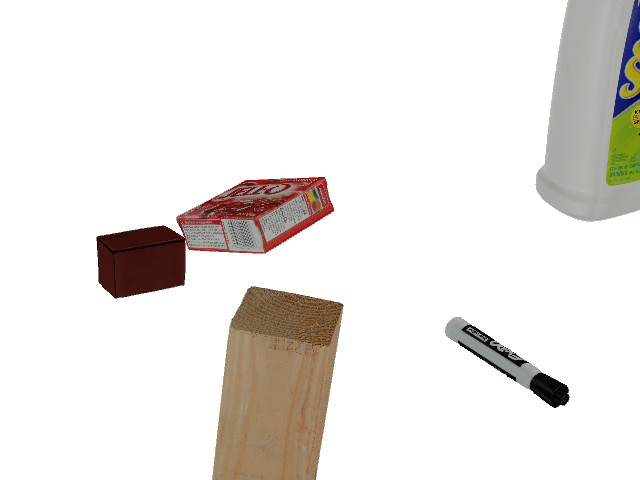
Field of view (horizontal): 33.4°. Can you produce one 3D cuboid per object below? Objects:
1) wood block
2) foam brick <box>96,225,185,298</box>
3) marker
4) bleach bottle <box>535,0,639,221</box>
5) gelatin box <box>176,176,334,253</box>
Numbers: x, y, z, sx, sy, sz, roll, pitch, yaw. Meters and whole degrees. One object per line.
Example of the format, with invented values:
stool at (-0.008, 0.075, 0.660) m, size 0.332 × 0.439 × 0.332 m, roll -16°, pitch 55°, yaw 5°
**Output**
wood block at (-0.042, 0.158, 0.972) m, size 0.090 × 0.206 × 0.090 m, roll 10°, pitch 23°, yaw 5°
foam brick at (-0.182, 0.020, 1.085) m, size 0.078 × 0.051 × 0.053 m, roll -11°, pitch 21°, yaw -28°
marker at (0.140, 0.091, 0.806) m, size 0.020 × 0.020 × 0.121 m, roll 0°, pitch 22°, yaw -38°
bleach bottle at (0.191, -0.141, 0.656) m, size 0.102 × 0.251 × 0.068 m, roll -15°, pitch 32°, yaw -20°
gelatin box at (-0.047, -0.019, 0.761) m, size 0.089 × 0.030 × 0.073 m, roll 2°, pitch 26°, yaw 46°
